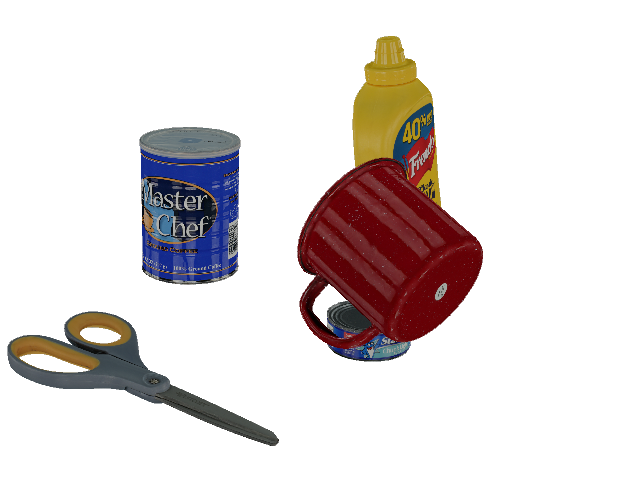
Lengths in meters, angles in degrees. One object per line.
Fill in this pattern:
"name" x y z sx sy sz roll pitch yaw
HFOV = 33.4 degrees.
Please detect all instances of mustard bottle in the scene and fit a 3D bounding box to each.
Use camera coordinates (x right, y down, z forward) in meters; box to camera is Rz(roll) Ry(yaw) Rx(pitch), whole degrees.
"mustard bottle" 0.062 -0.070 0.871 0.058 0.191 0.096 8 26 31

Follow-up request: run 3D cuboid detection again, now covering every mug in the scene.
"mug" 0.038 0.018 0.664 0.082 0.117 0.093 43 -3 29

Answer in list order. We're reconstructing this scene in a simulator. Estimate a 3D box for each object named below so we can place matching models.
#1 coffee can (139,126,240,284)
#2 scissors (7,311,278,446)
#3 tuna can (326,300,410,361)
"coffee can" -0.135 -0.038 1.108 0.103 0.140 0.103 2 20 -1
"scissors" -0.110 0.087 0.716 0.202 0.016 0.096 11 27 12
"tuna can" 0.048 0.089 1.066 0.086 0.034 0.086 1 18 -1
